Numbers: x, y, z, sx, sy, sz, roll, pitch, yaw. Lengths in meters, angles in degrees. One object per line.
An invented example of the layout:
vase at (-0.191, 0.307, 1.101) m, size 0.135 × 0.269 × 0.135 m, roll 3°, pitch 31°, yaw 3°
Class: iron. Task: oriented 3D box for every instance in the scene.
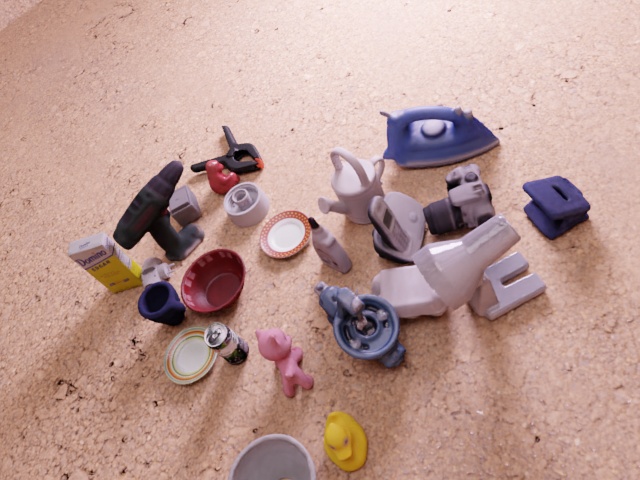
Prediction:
iron at (0.259, -0.250, 1.269) m, size 0.257 × 0.142 × 0.118 m, roll -3°, pitch 57°, yaw 21°

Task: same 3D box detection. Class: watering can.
watering can at (0.071, -0.120, 1.226) m, size 0.100 × 0.195 × 0.173 m, roll 13°, pitch 64°, yaw 29°

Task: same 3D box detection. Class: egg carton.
egg carton at (0.174, 0.104, 1.114) m, size 0.150 × 0.070 × 0.107 m, roll -10°, pitch 55°, yaw 16°

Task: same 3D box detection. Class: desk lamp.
desk lamp at (0.281, 0.051, 1.014) m, size 0.203 × 0.214 × 0.117 m, roll -30°, pitch 52°, yaw 2°

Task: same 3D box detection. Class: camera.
camera at (0.277, -0.077, 1.172) m, size 0.136 × 0.101 × 0.143 m, roll -18°, pitch 53°, yaw 11°

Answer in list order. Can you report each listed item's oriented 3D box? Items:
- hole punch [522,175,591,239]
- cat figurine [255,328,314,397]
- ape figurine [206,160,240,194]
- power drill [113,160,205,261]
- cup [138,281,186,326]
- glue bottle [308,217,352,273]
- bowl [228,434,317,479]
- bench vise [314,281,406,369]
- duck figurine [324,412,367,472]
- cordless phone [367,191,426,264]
hole punch at (0.455, -0.077, 1.106) m, size 0.101 × 0.091 × 0.108 m, roll -30°, pitch 52°, yaw 1°
cat figurine at (-0.075, 0.225, 1.105) m, size 0.067 × 0.118 × 0.127 m, roll -30°, pitch 52°, yaw 2°
ape figurine at (-0.258, -0.167, 1.457) m, size 0.076 × 0.092 × 0.077 m, roll -44°, pitch 53°, yaw -9°
power drill at (-0.365, -0.051, 1.349) m, size 0.075 × 0.209 × 0.230 m, roll 33°, pitch 75°, yaw 35°
cup at (-0.331, 0.153, 1.273) m, size 0.117 × 0.095 × 0.092 m, roll 8°, pitch 62°, yaw 27°
glue bottle at (0.011, 0.004, 1.182) m, size 0.077 × 0.174 × 0.037 m, roll 28°, pitch 72°, yaw 34°
bowl at (-0.074, 0.431, 0.996) m, size 0.167 × 0.075 × 0.167 m, roll -11°, pitch 55°, yaw 16°
bench vise at (0.048, 0.139, 1.047) m, size 0.206 × 0.220 × 0.121 m, roll 17°, pitch 66°, yaw 31°
duck figurine at (0.035, 0.345, 1.001) m, size 0.077 × 0.086 × 0.104 m, roll -26°, pitch 52°, yaw 5°
cordless phone at (0.148, -0.051, 1.154) m, size 0.094 × 0.185 × 0.147 m, roll 1°, pitch 59°, yaw 23°
